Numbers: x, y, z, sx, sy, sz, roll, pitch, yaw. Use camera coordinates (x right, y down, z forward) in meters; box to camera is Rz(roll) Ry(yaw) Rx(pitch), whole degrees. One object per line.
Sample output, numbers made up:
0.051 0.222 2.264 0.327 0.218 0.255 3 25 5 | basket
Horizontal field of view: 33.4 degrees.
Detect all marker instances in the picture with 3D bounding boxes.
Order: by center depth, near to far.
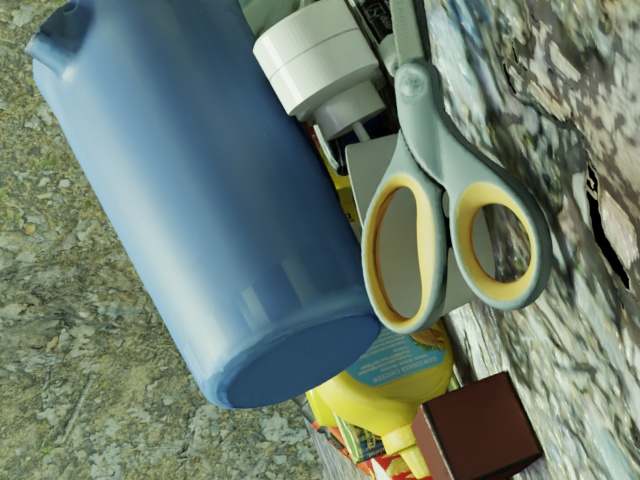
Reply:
0.022 -0.130 0.557 0.020 0.020 0.121 79 169 -54 | marker

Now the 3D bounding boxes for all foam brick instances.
0.087 0.115 0.612 0.078 0.051 0.053 90 158 -72 | foam brick

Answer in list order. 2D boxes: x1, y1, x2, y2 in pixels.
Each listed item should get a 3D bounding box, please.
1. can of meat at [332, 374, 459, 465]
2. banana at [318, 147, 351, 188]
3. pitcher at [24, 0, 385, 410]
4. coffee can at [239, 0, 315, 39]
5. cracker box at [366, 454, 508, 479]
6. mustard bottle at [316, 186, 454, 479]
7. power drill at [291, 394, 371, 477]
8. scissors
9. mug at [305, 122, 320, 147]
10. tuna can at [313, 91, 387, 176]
0.046 0.099 0.759 0.057 0.084 0.102 88 161 -69 | can of meat
0.012 -0.004 0.798 0.198 0.069 0.037 76 -171 -45 | banana
-0.054 -0.031 0.610 0.243 0.149 0.145 61 168 25 | pitcher
-0.065 -0.175 0.768 0.140 0.102 0.103 -138 28 -77 | coffee can
0.099 0.225 0.768 0.214 0.072 0.164 167 84 -84 | cracker box
0.034 0.062 0.694 0.058 0.096 0.192 -45 64 57 | mustard bottle
0.026 0.167 1.017 0.184 0.057 0.188 42 170 5 | power drill
0.058 -0.056 0.445 0.016 0.096 0.202 -8 -74 -55 | scissors
-0.024 -0.087 0.785 0.117 0.081 0.093 -138 28 -76 | mug
0.015 -0.085 0.687 0.086 0.033 0.086 160 90 -83 | tuna can
